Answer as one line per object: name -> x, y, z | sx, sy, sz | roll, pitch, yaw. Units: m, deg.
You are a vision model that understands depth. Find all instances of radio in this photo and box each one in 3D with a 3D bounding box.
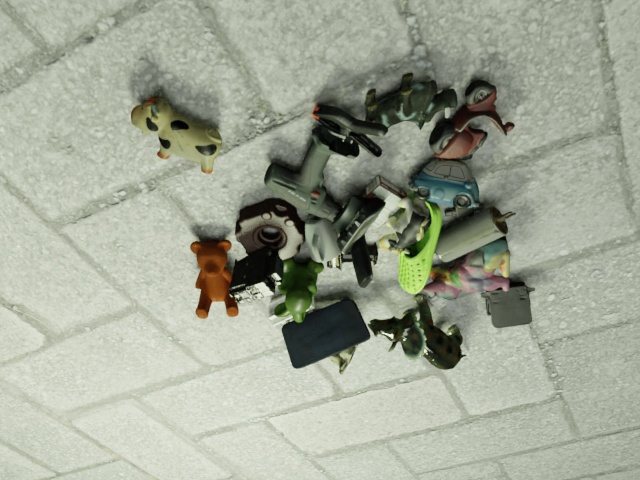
radio -> 0.014, 0.258, 1.494 | 0.230, 0.131, 0.073 | -23, 169, 1

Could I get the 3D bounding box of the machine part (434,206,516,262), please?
machine part -> 0.361, -0.012, 1.301 | 0.079, 0.079, 0.243 | 37, 131, -27

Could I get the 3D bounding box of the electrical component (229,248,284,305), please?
electrical component -> -0.152, 0.085, 1.317 | 0.134, 0.115, 0.058 | -19, 134, 20

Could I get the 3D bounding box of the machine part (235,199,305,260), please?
machine part -> -0.123, -0.018, 1.333 | 0.179, 0.056, 0.179 | 1, 133, 1

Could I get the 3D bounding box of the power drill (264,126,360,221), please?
power drill -> 0.006, -0.145, 1.211 | 0.232, 0.086, 0.207 | 21, 136, -20

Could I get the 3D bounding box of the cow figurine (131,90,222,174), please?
cow figurine -> -0.301, -0.230, 1.131 | 0.195, 0.085, 0.127 | 20, 135, -13

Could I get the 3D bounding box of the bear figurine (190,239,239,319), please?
bear figurine -> -0.273, 0.097, 1.394 | 0.120, 0.132, 0.195 | -2, 137, -4

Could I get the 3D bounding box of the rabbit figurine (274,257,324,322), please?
rabbit figurine -> -0.066, 0.133, 1.370 | 0.121, 0.170, 0.159 | 17, 112, -11

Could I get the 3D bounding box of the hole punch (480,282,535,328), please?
hole punch -> 0.515, 0.170, 1.480 | 0.142, 0.092, 0.115 | -7, 101, 10

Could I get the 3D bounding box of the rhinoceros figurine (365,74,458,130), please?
rhinoceros figurine -> 0.182, -0.270, 1.092 | 0.190, 0.073, 0.111 | -14, 128, 13

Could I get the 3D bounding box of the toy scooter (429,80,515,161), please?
toy scooter -> 0.326, -0.232, 1.125 | 0.135, 0.075, 0.183 | 24, 123, -20

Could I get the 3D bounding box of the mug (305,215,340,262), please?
mug -> -0.003, -0.004, 1.316 | 0.081, 0.109, 0.107 | -5, 122, 24

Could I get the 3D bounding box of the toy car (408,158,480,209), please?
toy car -> 0.285, -0.134, 1.204 | 0.162, 0.109, 0.102 | 14, 108, 4

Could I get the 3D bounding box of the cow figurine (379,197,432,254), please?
cow figurine -> 0.202, -0.016, 1.263 | 0.068, 0.098, 0.167 | 1, 137, -28

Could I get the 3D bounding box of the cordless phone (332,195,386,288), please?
cordless phone -> 0.101, 0.003, 1.207 | 0.089, 0.184, 0.146 | 13, 134, -26

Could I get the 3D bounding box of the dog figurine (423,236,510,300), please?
dog figurine -> 0.369, 0.074, 1.375 | 0.219, 0.108, 0.191 | -7, 132, 11

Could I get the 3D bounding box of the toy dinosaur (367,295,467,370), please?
toy dinosaur -> 0.322, 0.295, 1.513 | 0.404, 0.192, 0.131 | 35, 125, -24

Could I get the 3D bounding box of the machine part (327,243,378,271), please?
machine part -> 0.082, 0.040, 1.395 | 0.139, 0.039, 0.084 | -4, 123, 7

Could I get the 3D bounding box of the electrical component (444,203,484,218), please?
electrical component -> 0.344, -0.084, 1.287 | 0.094, 0.021, 0.063 | -9, 130, 10

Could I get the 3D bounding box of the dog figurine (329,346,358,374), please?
dog figurine -> 0.012, 0.300, 1.607 | 0.191, 0.121, 0.172 | 25, 159, 16
